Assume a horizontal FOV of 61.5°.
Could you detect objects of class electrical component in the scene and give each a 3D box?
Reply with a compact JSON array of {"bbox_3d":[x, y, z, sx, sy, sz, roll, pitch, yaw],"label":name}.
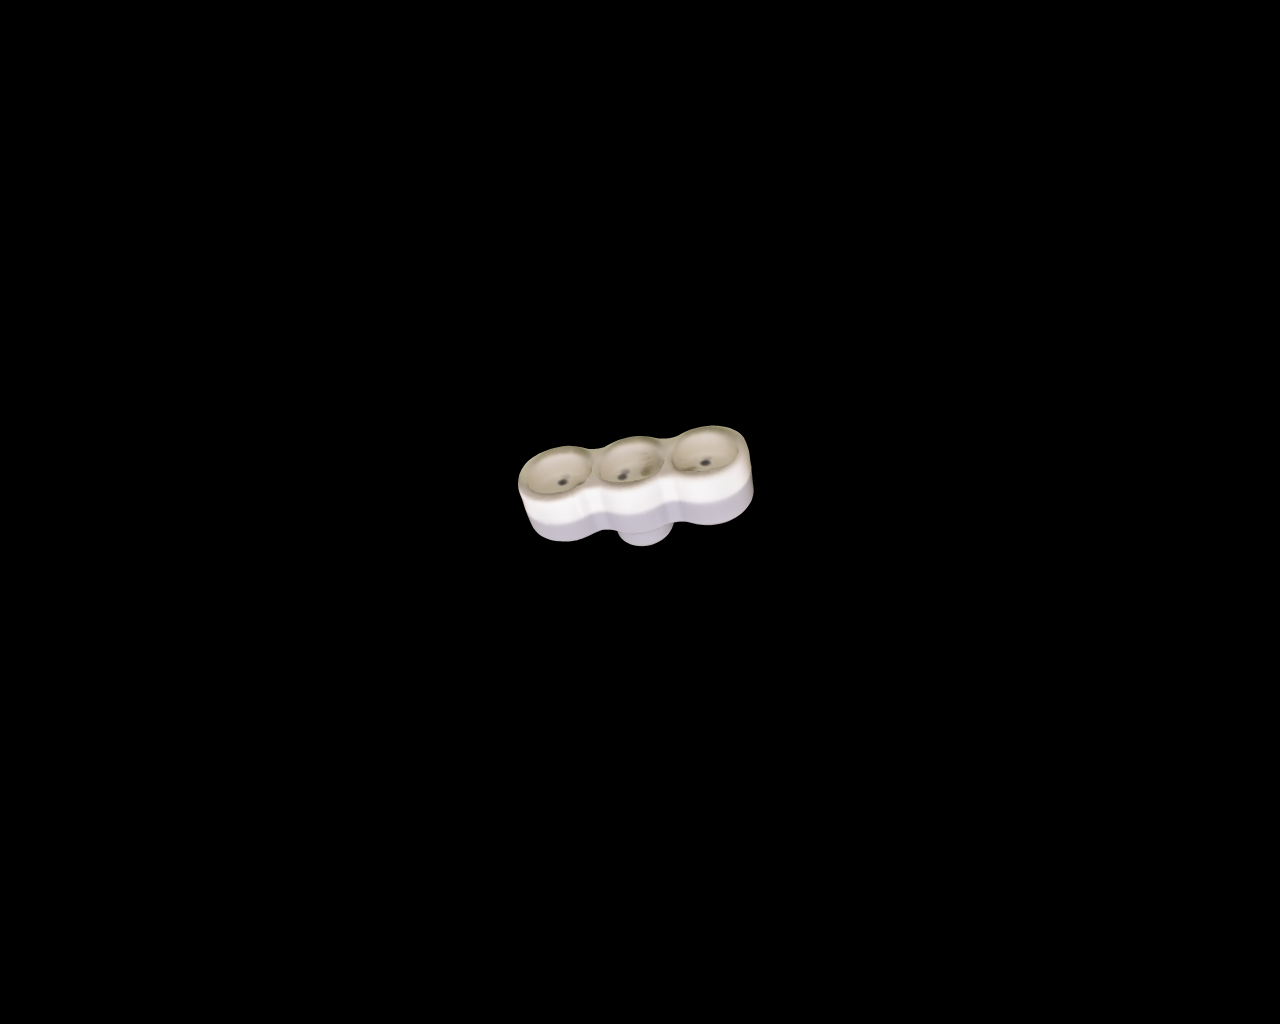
[{"bbox_3d":[0.001,-0.003,0.650,0.138,0.073,0.052,-7,40,6],"label":"electrical component"}]
